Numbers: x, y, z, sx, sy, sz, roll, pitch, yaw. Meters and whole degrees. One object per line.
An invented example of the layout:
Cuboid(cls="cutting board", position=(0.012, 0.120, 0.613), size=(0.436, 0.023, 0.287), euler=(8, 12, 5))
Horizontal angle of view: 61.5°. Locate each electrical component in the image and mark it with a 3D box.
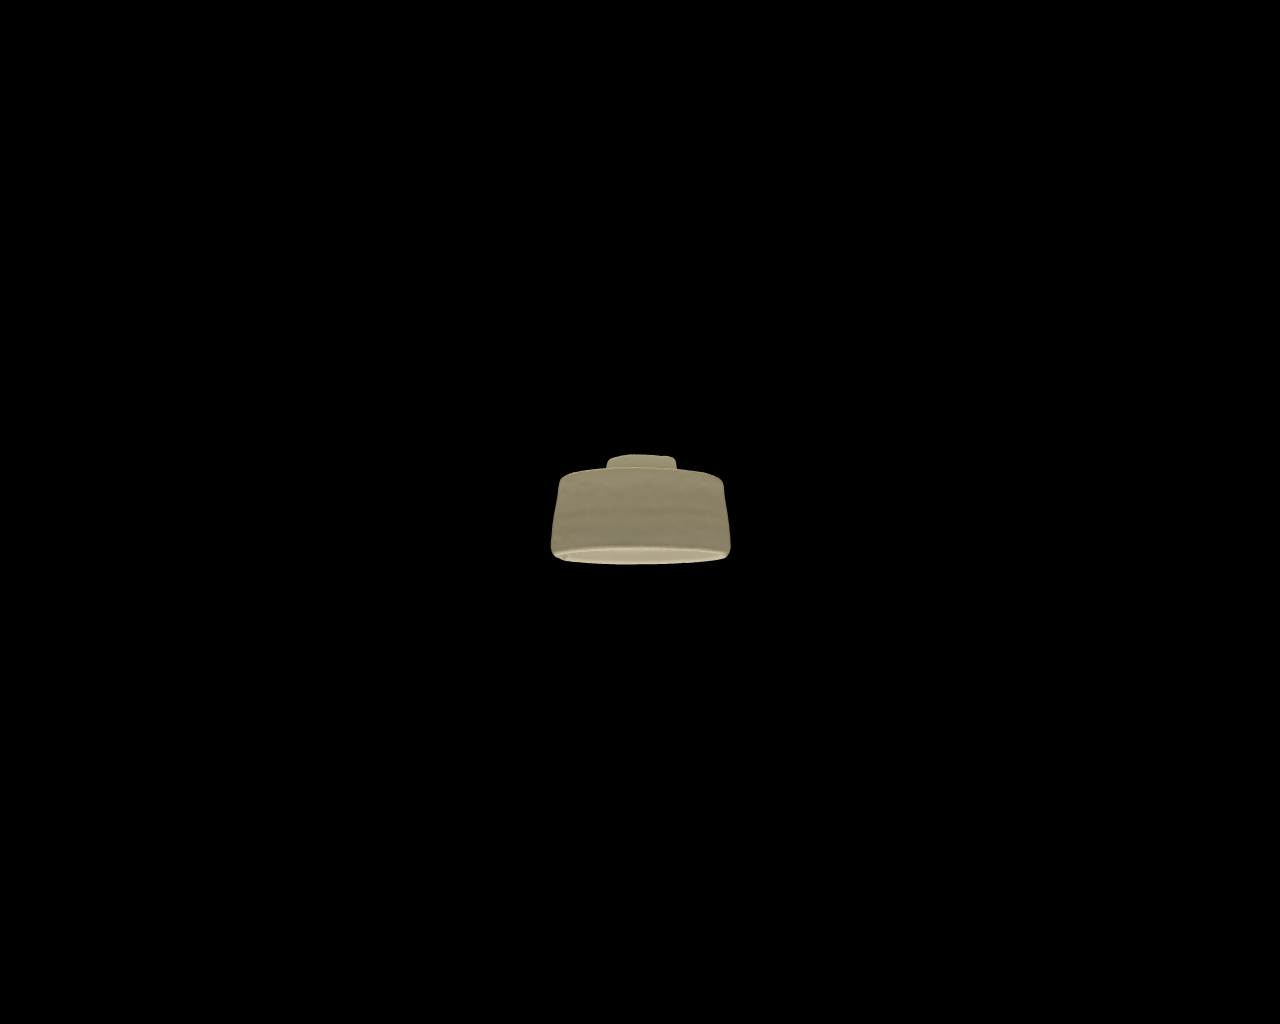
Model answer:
Cuboid(cls="electrical component", position=(0.001, -0.003, 0.650), size=(0.108, 0.060, 0.108), euler=(0, -7, 0))
